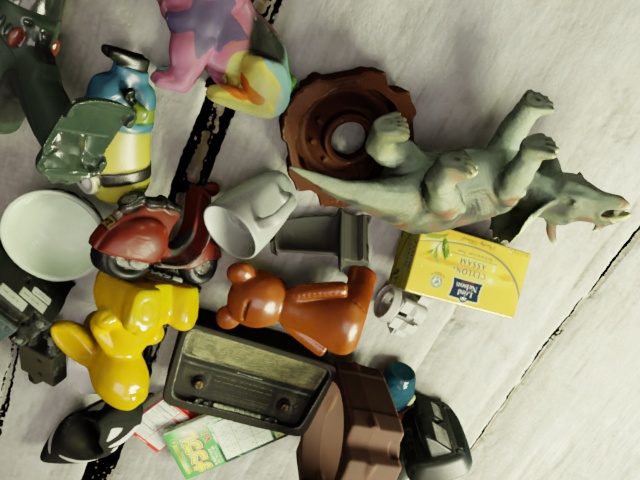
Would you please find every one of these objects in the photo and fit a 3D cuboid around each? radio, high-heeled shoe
[{"bbox_3d":[-0.106,0.195,0.786,0.229,0.073,0.131,20,101,-14],"label":"radio"},{"bbox_3d":[-0.340,0.282,0.759,0.249,0.145,0.086,-34,85,12],"label":"high-heeled shoe"}]

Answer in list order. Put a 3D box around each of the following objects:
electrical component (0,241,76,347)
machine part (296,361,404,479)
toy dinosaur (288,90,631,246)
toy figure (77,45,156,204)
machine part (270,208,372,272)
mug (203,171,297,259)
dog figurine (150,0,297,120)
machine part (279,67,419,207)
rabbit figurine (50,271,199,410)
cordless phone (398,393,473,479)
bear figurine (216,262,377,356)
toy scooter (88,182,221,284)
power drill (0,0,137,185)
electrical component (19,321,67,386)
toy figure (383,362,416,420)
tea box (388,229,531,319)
[{"bbox_3d":[-0.382,0.062,0.666,0.058,0.134,0.114,-36,112,10],"label":"electrical component"},{"bbox_3d":[0.039,0.300,0.791,0.087,0.201,0.201,13,113,-15],"label":"machine part"},{"bbox_3d":[0.157,-0.060,0.636,0.405,0.131,0.192,-6,141,-9],"label":"toy dinosaur"},{"bbox_3d":[-0.231,-0.127,0.622,0.089,0.082,0.180,16,110,-12],"label":"toy figure"},{"bbox_3d":[-0.001,-0.002,0.720,0.139,0.039,0.084,4,82,0],"label":"machine part"},{"bbox_3d":[-0.072,-0.042,0.657,0.110,0.107,0.080,-11,120,46],"label":"mug"},{"bbox_3d":[-0.098,-0.255,0.562,0.191,0.108,0.219,14,111,-12],"label":"dog figurine"},{"bbox_3d":[0.035,-0.127,0.666,0.179,0.056,0.179,-3,117,-6],"label":"machine part"},{"bbox_3d":[-0.254,0.125,0.678,0.163,0.122,0.173,10,96,14],"label":"rabbit figurine"},{"bbox_3d":[0.153,0.357,0.862,0.089,0.147,0.184,27,109,-9],"label":"cordless phone"},{"bbox_3d":[-0.033,0.086,0.744,0.196,0.132,0.120,16,113,6],"label":"bear figurine"},{"bbox_3d":[-0.187,-0.017,0.665,0.183,0.075,0.135,12,105,-51],"label":"toy scooter"},{"bbox_3d":[-0.276,-0.176,0.545,0.207,0.086,0.232,48,113,14],"label":"power drill"},{"bbox_3d":[-0.383,0.156,0.747,0.078,0.045,0.102,15,118,17],"label":"electrical component"},{"bbox_3d":[0.111,0.266,0.864,0.058,0.064,0.154,-14,130,-43],"label":"toy figure"},{"bbox_3d":[0.191,0.040,0.741,0.169,0.068,0.098,14,90,-15],"label":"tea box"}]
